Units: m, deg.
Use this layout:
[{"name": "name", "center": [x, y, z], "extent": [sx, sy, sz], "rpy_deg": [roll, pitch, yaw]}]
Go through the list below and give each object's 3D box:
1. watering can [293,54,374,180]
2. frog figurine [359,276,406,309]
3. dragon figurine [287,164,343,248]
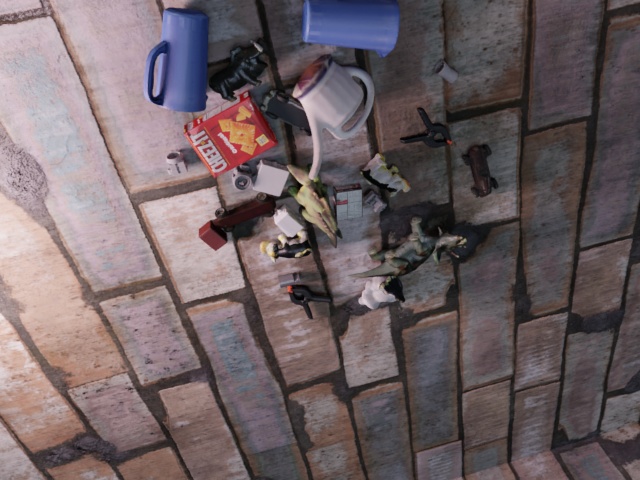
[{"name": "watering can", "center": [0.016, -0.356, 1.415], "extent": [0.222, 0.104, 0.351], "rpy_deg": [41, 74, -22]}, {"name": "frog figurine", "center": [0.219, 0.187, 1.871], "extent": [0.137, 0.125, 0.157], "rpy_deg": [14, 154, -30]}, {"name": "dragon figurine", "center": [0.005, -0.078, 1.558], "extent": [0.122, 0.247, 0.403], "rpy_deg": [-30, 121, 1]}]
